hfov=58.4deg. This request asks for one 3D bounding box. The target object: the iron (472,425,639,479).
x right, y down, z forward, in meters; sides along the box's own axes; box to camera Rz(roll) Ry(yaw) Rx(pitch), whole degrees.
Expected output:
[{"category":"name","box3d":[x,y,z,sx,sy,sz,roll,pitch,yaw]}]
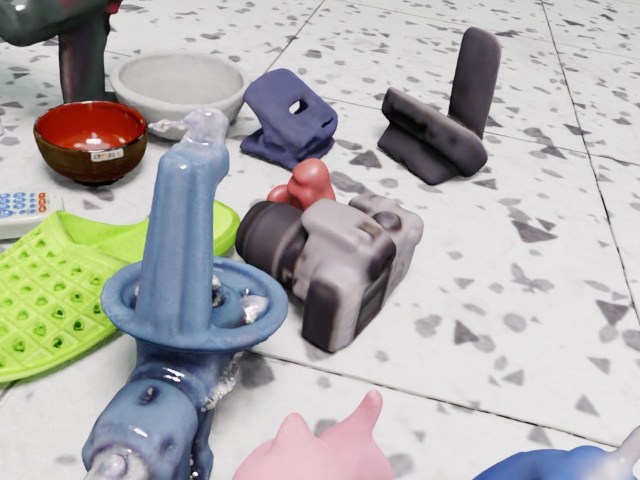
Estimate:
[{"category":"iron","box3d":[0.072,0.183,0.266,0.259,0.141,0.118,-24,49,-34]}]

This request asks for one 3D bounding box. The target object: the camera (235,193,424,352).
[{"category":"camera","box3d":[0.005,0.002,0.511,0.136,0.101,0.143,27,42,21]}]

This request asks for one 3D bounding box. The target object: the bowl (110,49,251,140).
[{"category":"bowl","box3d":[-0.171,-0.172,0.713,0.167,0.075,0.167,6,39,-4]}]

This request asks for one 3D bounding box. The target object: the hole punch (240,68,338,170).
[{"category":"hole punch","box3d":[-0.033,-0.150,0.701,0.101,0.091,0.109,22,40,16]}]

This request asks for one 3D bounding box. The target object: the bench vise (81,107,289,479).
[{"category":"bench vise","box3d":[-0.074,0.048,0.343,0.121,0.220,0.207,0,39,-11]}]

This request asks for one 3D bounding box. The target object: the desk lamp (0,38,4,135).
[{"category":"desk lamp","box3d":[-0.403,-0.211,0.604,0.117,0.213,0.203,19,39,12]}]

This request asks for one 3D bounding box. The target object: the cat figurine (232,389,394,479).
[{"category":"cat figurine","box3d":[-0.004,0.136,0.330,0.067,0.118,0.128,33,44,27]}]

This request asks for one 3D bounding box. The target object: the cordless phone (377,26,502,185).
[{"category":"cordless phone","box3d":[0.149,-0.176,0.694,0.094,0.185,0.147,-25,50,-35]}]

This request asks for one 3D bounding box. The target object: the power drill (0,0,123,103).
[{"category":"power drill","box3d":[-0.262,-0.238,0.670,0.075,0.208,0.230,24,41,18]}]

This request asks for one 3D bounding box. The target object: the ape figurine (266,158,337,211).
[{"category":"ape figurine","box3d":[-0.013,-0.040,0.566,0.076,0.092,0.077,-12,43,-24]}]
